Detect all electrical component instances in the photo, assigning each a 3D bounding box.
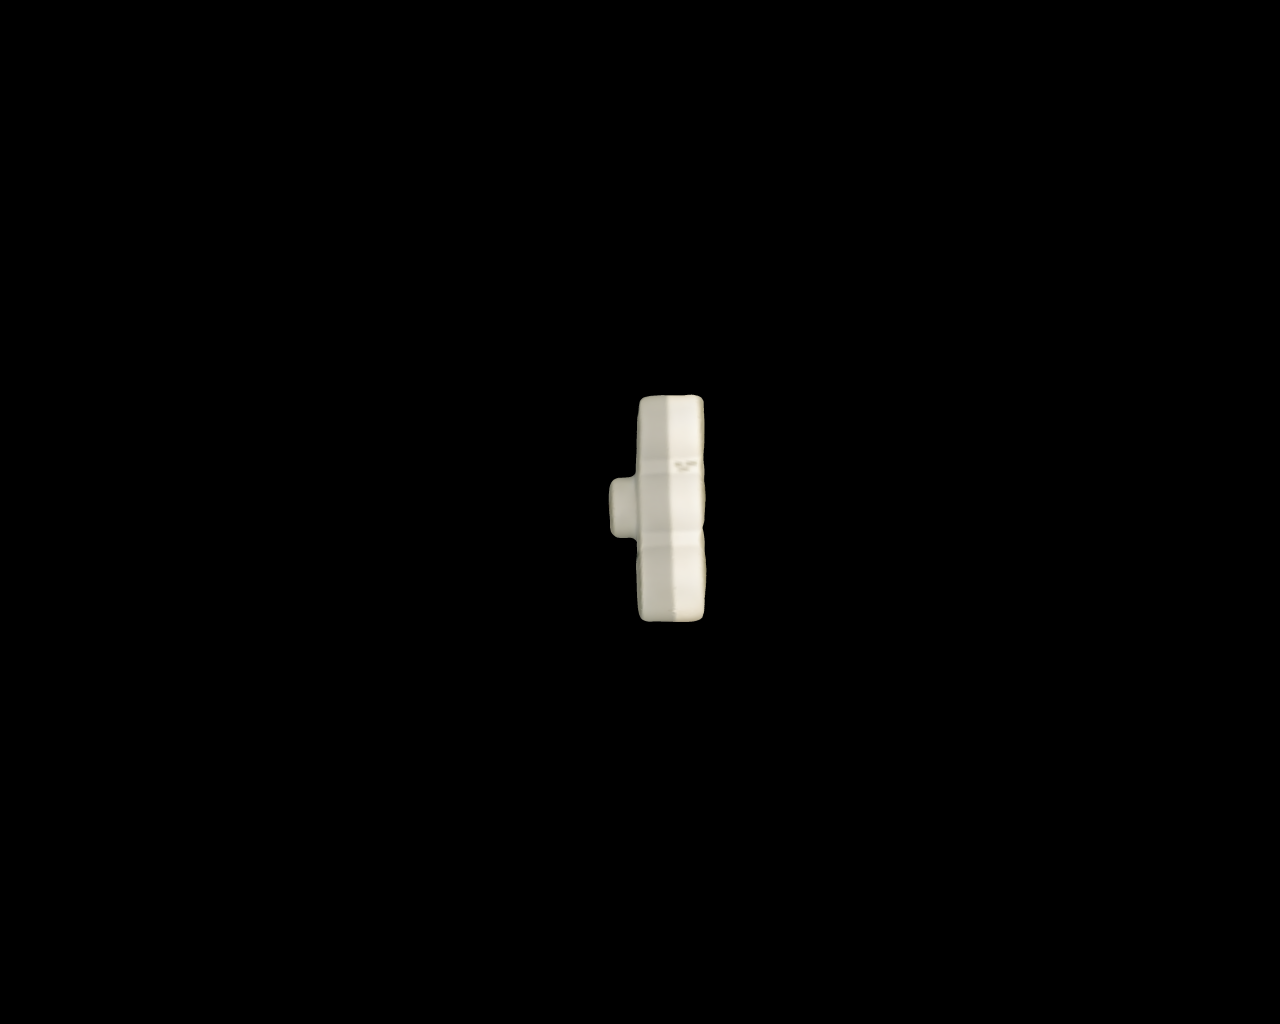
[{"bbox_3d":[0.001,-0.003,0.650,0.074,0.138,0.052,0,-7,0],"label":"electrical component"}]
